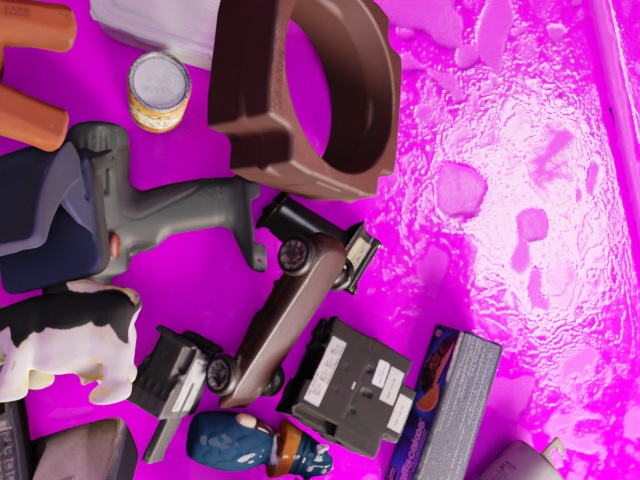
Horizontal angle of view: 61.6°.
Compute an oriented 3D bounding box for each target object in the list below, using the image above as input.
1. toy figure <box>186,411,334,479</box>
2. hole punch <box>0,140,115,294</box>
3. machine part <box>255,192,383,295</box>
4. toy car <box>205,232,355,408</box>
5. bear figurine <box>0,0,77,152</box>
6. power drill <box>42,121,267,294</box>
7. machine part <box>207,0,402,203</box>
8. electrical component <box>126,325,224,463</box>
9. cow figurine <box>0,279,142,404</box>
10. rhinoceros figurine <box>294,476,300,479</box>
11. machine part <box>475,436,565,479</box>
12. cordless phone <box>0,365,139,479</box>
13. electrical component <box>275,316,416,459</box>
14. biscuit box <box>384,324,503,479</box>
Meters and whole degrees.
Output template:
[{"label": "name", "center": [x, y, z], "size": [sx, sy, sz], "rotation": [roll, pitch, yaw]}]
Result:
[{"label": "toy figure", "center": [-0.058, 0.212, 0.557], "size": [0.154, 0.064, 0.058], "rotation": [18, 45, -21]}, {"label": "hole punch", "center": [-0.246, -0.023, 0.436], "size": [0.142, 0.092, 0.116], "rotation": [-16, 76, 14]}, {"label": "machine part", "center": [-0.001, -0.002, 0.589], "size": [0.139, 0.039, 0.084], "rotation": [30, 89, -16]}, {"label": "toy car", "center": [-0.042, 0.080, 0.539], "size": [0.202, 0.053, 0.089], "rotation": [-57, 147, 7]}, {"label": "bear figurine", "center": [-0.291, -0.122, 0.439], "size": [0.132, 0.196, 0.120], "rotation": [6, 80, -36]}, {"label": "power drill", "center": [-0.159, 0.002, 0.525], "size": [0.207, 0.086, 0.232], "rotation": [-3, 88, -9]}, {"label": "machine part", "center": [-0.007, -0.145, 0.516], "size": [0.201, 0.087, 0.201], "rotation": [14, 80, -51]}, {"label": "electrical component", "center": [-0.147, 0.146, 0.518], "size": [0.048, 0.074, 0.119], "rotation": [23, 85, 19]}, {"label": "cow figurine", "center": [-0.235, 0.079, 0.440], "size": [0.167, 0.068, 0.098], "rotation": [4, 93, -8]}, {"label": "rhinoceros figurine", "center": [-0.035, 0.292, 0.540], "size": [0.190, 0.073, 0.112], "rotation": [3, 106, -13]}, {"label": "machine part", "center": [0.200, 0.317, 0.623], "size": [0.243, 0.079, 0.079], "rotation": [-38, 100, -13]}, {"label": "cordless phone", "center": [-0.244, 0.169, 0.479], "size": [0.147, 0.088, 0.184], "rotation": [-20, 80, 15]}, {"label": "electrical component", "center": [0.036, 0.162, 0.575], "size": [0.134, 0.058, 0.115], "rotation": [34, 69, -13]}, {"label": "biscuit box", "center": [0.140, 0.203, 0.615], "size": [0.063, 0.059, 0.202], "rotation": [23, 82, -17]}]
